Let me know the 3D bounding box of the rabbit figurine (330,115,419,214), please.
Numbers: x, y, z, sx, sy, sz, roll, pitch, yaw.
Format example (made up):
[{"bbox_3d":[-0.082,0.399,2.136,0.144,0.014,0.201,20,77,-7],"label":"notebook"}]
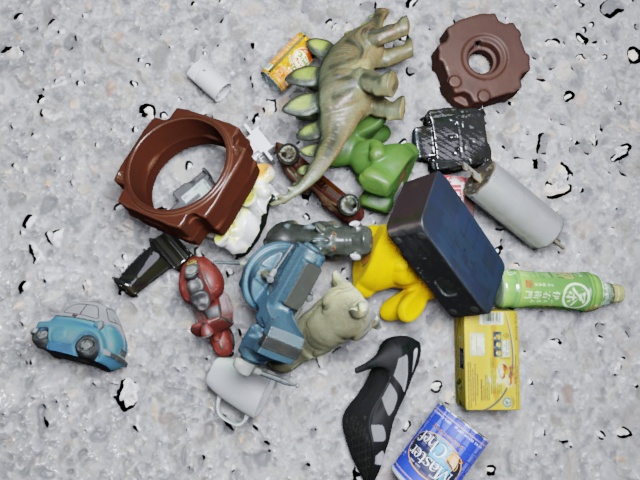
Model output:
[{"bbox_3d":[0.076,-0.154,0.945,0.170,0.121,0.159,28,81,16],"label":"rabbit figurine"}]

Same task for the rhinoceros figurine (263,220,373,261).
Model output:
[{"bbox_3d":[-0.002,-0.003,0.913,0.191,0.112,0.073,2,85,21],"label":"rhinoceros figurine"}]

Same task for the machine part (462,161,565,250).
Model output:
[{"bbox_3d":[0.339,-0.060,0.941,0.243,0.079,0.079,35,85,-12],"label":"machine part"}]

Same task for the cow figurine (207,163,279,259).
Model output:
[{"bbox_3d":[-0.119,-0.048,0.946,0.068,0.098,0.167,28,79,41],"label":"cow figurine"}]

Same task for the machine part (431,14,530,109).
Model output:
[{"bbox_3d":[0.297,-0.329,0.992,0.179,0.056,0.179,0,84,-2],"label":"machine part"}]

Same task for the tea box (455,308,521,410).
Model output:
[{"bbox_3d":[0.291,0.205,0.938,0.098,0.068,0.169,2,86,-1],"label":"tea box"}]

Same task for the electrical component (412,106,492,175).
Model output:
[{"bbox_3d":[0.237,-0.179,0.977,0.134,0.058,0.115,-8,83,-3],"label":"electrical component"}]

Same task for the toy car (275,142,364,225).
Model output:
[{"bbox_3d":[-0.006,-0.097,0.947,0.202,0.089,0.053,39,89,2],"label":"toy car"}]

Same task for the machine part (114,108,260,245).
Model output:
[{"bbox_3d":[-0.221,-0.108,0.893,0.201,0.087,0.201,22,72,21],"label":"machine part"}]

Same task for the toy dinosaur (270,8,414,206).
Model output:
[{"bbox_3d":[0.043,-0.246,0.903,0.199,0.104,0.471,3,56,23],"label":"toy dinosaur"}]

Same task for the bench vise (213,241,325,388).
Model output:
[{"bbox_3d":[-0.084,0.092,0.853,0.129,0.241,0.223,15,98,-29],"label":"bench vise"}]

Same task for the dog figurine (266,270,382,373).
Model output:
[{"bbox_3d":[-0.007,0.157,0.889,0.190,0.172,0.121,-39,80,-10],"label":"dog figurine"}]

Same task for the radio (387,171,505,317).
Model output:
[{"bbox_3d":[0.209,0.014,0.878,0.229,0.073,0.131,48,49,-22],"label":"radio"}]

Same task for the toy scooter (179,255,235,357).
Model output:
[{"bbox_3d":[-0.192,0.111,0.902,0.075,0.135,0.184,-20,85,-1],"label":"toy scooter"}]

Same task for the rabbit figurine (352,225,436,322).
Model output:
[{"bbox_3d":[0.150,0.061,0.928,0.173,0.122,0.162,16,77,-19],"label":"rabbit figurine"}]

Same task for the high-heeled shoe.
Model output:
[{"bbox_3d":[0.120,0.291,0.942,0.145,0.086,0.248,-11,105,-33],"label":"high-heeled shoe"}]

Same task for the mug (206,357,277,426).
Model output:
[{"bbox_3d":[-0.144,0.255,0.924,0.107,0.081,0.109,26,90,11],"label":"mug"}]

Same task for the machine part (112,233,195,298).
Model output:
[{"bbox_3d":[-0.297,0.046,0.954,0.139,0.039,0.084,-38,92,-6],"label":"machine part"}]

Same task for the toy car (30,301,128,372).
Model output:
[{"bbox_3d":[-0.397,0.158,0.918,0.162,0.109,0.103,12,62,11],"label":"toy car"}]

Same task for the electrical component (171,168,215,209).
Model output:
[{"bbox_3d":[-0.224,-0.063,0.959,0.119,0.048,0.075,-45,86,-4],"label":"electrical component"}]
